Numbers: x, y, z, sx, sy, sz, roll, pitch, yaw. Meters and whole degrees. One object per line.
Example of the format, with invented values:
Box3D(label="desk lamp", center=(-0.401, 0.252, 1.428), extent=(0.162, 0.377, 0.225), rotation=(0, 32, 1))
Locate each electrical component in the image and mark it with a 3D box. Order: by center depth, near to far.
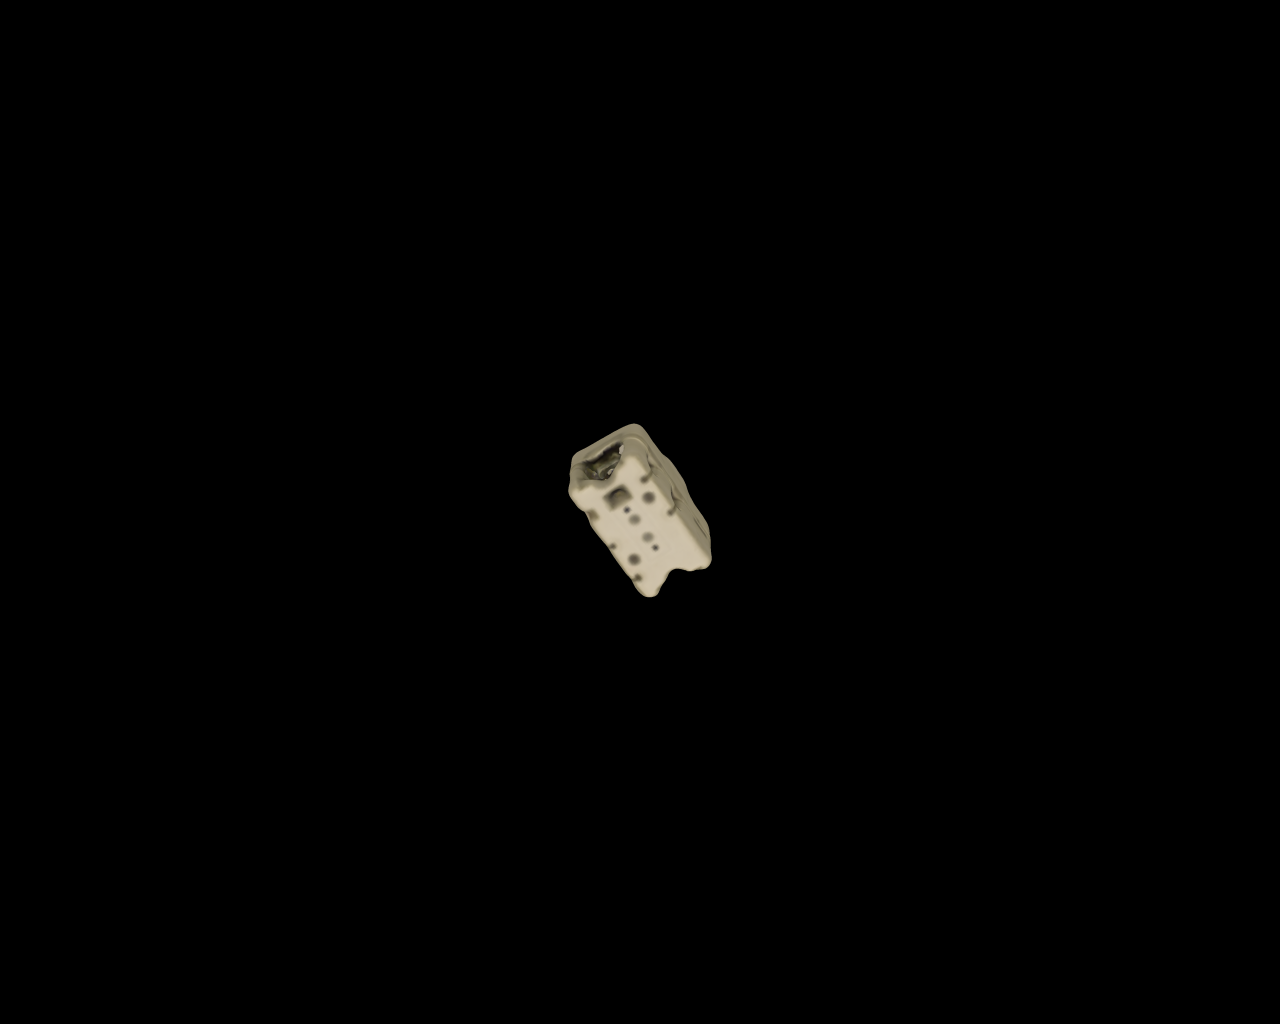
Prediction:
Box3D(label="electrical component", center=(0.001, -0.003, 0.650), extent=(0.050, 0.089, 0.056), rotation=(-29, 24, 14))
